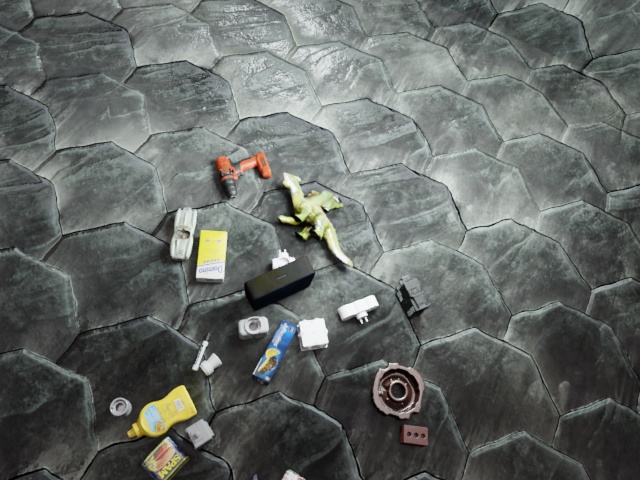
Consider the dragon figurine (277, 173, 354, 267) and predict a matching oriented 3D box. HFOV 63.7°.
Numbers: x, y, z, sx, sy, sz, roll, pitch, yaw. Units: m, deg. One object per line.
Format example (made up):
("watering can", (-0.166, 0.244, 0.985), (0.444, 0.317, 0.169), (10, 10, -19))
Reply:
("dragon figurine", (0.006, -0.095, 1.888), (0.411, 0.120, 0.247), (39, 55, 2))
